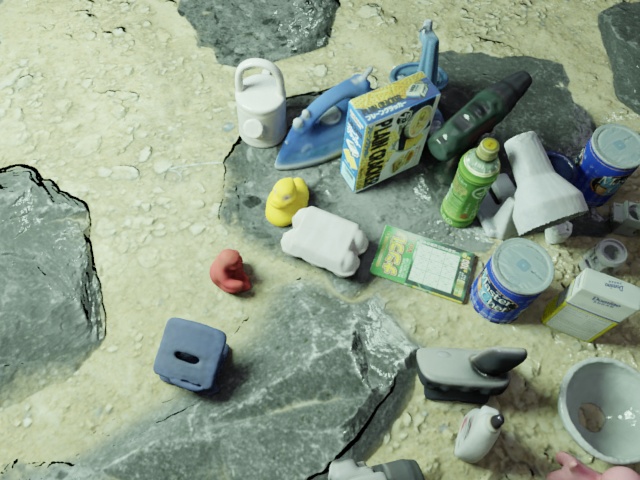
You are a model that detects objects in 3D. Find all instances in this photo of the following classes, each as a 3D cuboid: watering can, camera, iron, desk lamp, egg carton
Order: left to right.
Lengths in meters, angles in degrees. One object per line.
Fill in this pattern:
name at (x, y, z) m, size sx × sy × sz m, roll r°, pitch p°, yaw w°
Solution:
watering can at (-0.114, -0.271, 1.121) m, size 0.101 × 0.194 × 0.172 m, roll -13°, pitch 63°, yaw -10°
egg carton at (0.010, 0.004, 1.051) m, size 0.150 × 0.069 × 0.107 m, roll 21°, pitch 63°, yaw 8°
iron at (0.013, -0.245, 1.144) m, size 0.259 × 0.141 × 0.118 m, roll -36°, pitch 69°, yaw -20°
camera at (0.089, 0.382, 0.834) m, size 0.137 × 0.101 × 0.143 m, roll -11°, pitch 63°, yaw -9°
desk lamp at (0.365, -0.081, 1.035) m, size 0.118 × 0.213 × 0.203 m, roll -16°, pitch 64°, yaw -11°

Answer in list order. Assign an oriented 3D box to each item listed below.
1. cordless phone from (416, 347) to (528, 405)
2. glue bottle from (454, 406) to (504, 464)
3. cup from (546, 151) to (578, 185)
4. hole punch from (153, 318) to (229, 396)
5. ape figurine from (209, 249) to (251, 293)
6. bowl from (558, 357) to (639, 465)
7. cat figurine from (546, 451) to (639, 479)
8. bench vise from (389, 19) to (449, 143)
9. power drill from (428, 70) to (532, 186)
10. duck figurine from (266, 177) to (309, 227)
cordless phone at (0.234, 0.191, 0.898) m, size 0.147 × 0.185 × 0.094 m, roll 1°, pitch 62°, yaw -2°
glue bottle at (0.244, 0.283, 0.855) m, size 0.037 × 0.173 × 0.078 m, roll 17°, pitch 62°, yaw 7°
cup at (0.431, -0.110, 1.123) m, size 0.118 × 0.095 × 0.091 m, roll -11°, pitch 63°, yaw -9°
hole punch at (-0.206, 0.189, 0.926) m, size 0.108 × 0.091 × 0.101 m, roll 15°, pitch 62°, yaw 5°
ape figurine at (-0.158, 0.047, 1.004) m, size 0.076 × 0.092 × 0.078 m, roll 11°, pitch 62°, yaw 3°
bowl at (0.456, 0.279, 0.926) m, size 0.167 × 0.075 × 0.167 m, roll 1°, pitch 62°, yaw -2°
cat figurine at (0.424, 0.363, 0.854) m, size 0.127 × 0.118 × 0.067 m, roll 26°, pitch 63°, yaw 11°
bench vise at (0.221, -0.313, 1.148) m, size 0.122 × 0.220 × 0.207 m, roll -24°, pitch 66°, yaw -15°
power drill at (0.293, -0.202, 1.099) m, size 0.230 × 0.208 × 0.075 m, roll -36°, pitch 69°, yaw -20°
duck figurine at (-0.062, -0.086, 1.086) m, size 0.077 × 0.086 × 0.105 m, roll 30°, pitch 64°, yaw 13°
